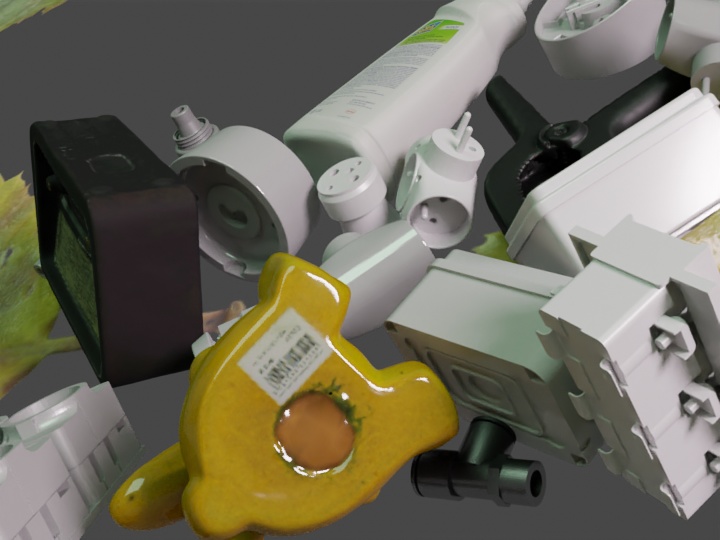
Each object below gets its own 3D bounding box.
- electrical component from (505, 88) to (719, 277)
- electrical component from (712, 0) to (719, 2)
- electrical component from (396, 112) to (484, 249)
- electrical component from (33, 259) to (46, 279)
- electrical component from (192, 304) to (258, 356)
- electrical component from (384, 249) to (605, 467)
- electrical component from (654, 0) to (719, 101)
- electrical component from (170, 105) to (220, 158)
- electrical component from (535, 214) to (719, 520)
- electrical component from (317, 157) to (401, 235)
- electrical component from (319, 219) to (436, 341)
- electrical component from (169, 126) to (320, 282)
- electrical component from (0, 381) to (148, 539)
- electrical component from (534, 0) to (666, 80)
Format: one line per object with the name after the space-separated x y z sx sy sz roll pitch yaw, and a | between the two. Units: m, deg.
0.140 -0.032 0.570 0.109 0.056 0.108 -32 -10 -5 | electrical component
0.263 -0.170 0.723 0.055 0.045 0.045 -11 37 28 | electrical component
0.057 -0.067 0.715 0.044 0.079 0.077 16 36 -10 | electrical component
-0.249 -0.020 0.908 0.043 0.043 0.062 4 47 41 | electrical component
-0.072 0.054 0.672 0.055 0.048 0.066 -24 32 -6 | electrical component
0.078 0.041 0.545 0.113 0.078 0.057 16 56 48 | electrical component
0.228 -0.132 0.676 0.077 0.043 0.079 13 58 4 | electrical component
-0.142 -0.114 0.938 0.048 0.062 0.048 -20 34 14 | electrical component
0.128 0.046 0.461 0.063 0.121 0.079 -41 35 -13 | electrical component
0.000 -0.043 0.740 0.045 0.055 0.045 -20 34 14 | electrical component
0.000 0.000 0.692 0.077 0.043 0.079 -34 33 -8 | electrical component
-0.079 -0.052 0.769 0.108 0.108 0.060 2 38 39 | electrical component
-0.202 0.126 0.592 0.105 0.060 0.186 -23 9 9 | electrical component
0.178 -0.188 0.793 0.099 0.064 0.099 -20 34 14 | electrical component
